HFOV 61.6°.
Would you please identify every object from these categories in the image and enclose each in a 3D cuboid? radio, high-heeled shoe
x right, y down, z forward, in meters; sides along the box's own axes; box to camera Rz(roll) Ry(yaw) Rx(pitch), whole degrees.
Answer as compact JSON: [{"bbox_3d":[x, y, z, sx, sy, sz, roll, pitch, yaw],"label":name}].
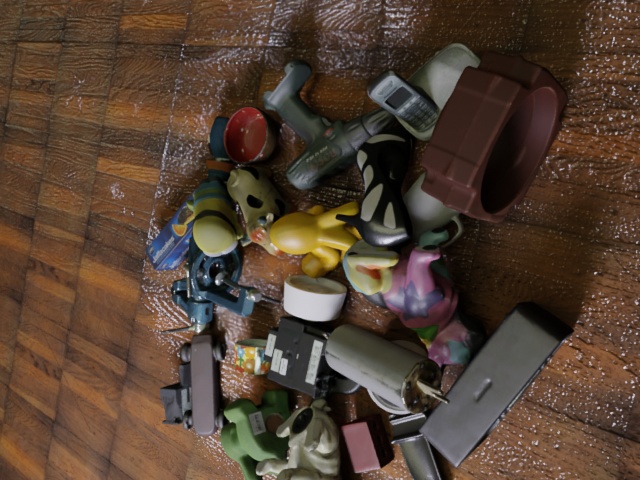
[{"bbox_3d":[0.244,0.191,0.736,0.073,0.131,0.229,42,110,27],"label":"radio"},{"bbox_3d":[0.120,-0.093,0.799,0.145,0.086,0.249,10,58,46],"label":"high-heeled shoe"}]

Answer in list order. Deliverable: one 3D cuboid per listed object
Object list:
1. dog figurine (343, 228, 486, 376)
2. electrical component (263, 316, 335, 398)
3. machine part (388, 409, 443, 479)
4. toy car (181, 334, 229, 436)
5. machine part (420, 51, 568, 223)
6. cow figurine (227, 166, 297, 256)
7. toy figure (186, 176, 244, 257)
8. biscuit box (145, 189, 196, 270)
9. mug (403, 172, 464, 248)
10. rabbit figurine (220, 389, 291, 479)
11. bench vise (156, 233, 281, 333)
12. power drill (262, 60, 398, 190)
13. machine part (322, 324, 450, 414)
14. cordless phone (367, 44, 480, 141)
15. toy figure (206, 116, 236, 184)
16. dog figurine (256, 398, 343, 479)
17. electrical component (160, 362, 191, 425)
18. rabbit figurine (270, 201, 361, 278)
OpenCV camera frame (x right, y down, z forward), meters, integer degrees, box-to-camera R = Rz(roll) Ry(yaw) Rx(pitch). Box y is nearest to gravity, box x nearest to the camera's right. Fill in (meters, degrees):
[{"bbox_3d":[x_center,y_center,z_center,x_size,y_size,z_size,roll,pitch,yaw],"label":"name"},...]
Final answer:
[{"bbox_3d":[0.140,0.103,0.791,0.192,0.108,0.219,-6,105,19],"label":"dog figurine"},{"bbox_3d":[-0.034,0.193,0.922,0.134,0.058,0.114,14,89,35],"label":"electrical component"},{"bbox_3d":[0.159,0.334,0.842,0.084,0.039,0.139,-23,74,25],"label":"machine part"},{"bbox_3d":[-0.232,0.292,1.090,0.089,0.053,0.202,-5,84,11],"label":"toy car"},{"bbox_3d":[0.231,-0.131,0.717,0.087,0.201,0.201,33,106,33],"label":"machine part"},{"bbox_3d":[-0.109,-0.055,0.986,0.085,0.127,0.195,-45,63,27],"label":"cow figurine"},{"bbox_3d":[-0.203,-0.048,1.004,0.082,0.089,0.180,-32,48,21],"label":"toy figure"},{"bbox_3d":[-0.288,-0.017,1.142,0.202,0.059,0.063,-45,65,24],"label":"biscuit box"},{"bbox_3d":[0.167,-0.033,0.836,0.107,0.081,0.109,-46,73,34],"label":"mug"},{"bbox_3d":[-0.119,0.370,1.000,0.170,0.121,0.159,-39,74,46],"label":"rabbit figurine"},{"bbox_3d":[-0.201,0.097,1.044,0.241,0.129,0.223,18,96,40],"label":"bench vise"},{"bbox_3d":[0.005,-0.215,0.946,0.232,0.086,0.207,-42,79,29],"label":"power drill"},{"bbox_3d":[0.086,0.179,0.768,0.243,0.079,0.079,13,96,52],"label":"machine part"},{"bbox_3d":[0.156,-0.231,0.784,0.146,0.184,0.089,-38,64,26],"label":"cordless phone"},{"bbox_3d":[-0.198,-0.171,1.093,0.064,0.058,0.154,18,103,39],"label":"toy figure"},{"bbox_3d":[0.015,0.385,0.902,0.172,0.190,0.121,-52,20,-11],"label":"dog figurine"},{"bbox_3d":[-0.291,0.317,1.119,0.048,0.075,0.119,-8,89,31],"label":"electrical component"},{"bbox_3d":[-0.002,-0.003,0.885,0.162,0.173,0.122,-8,79,37],"label":"rabbit figurine"}]
